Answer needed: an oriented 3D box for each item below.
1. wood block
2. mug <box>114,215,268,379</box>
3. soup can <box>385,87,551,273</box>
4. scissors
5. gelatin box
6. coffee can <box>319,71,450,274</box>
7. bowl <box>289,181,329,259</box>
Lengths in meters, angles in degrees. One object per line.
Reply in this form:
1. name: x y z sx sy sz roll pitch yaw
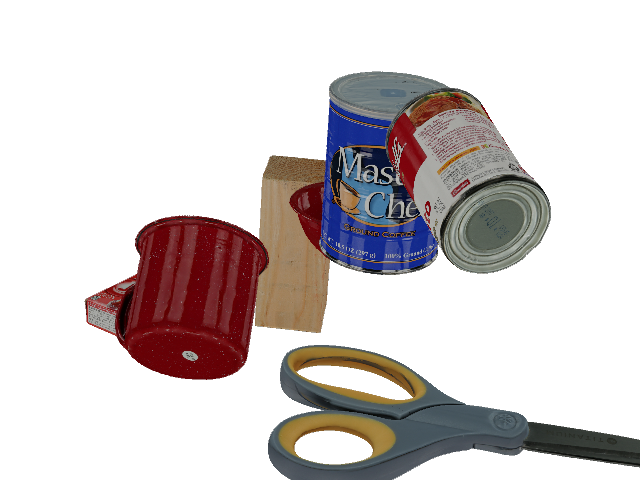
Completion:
1. wood block: -0.032 0.004 1.383 0.090 0.206 0.090 6 24 3
2. mug: -0.095 0.044 0.723 0.117 0.081 0.093 -14 -36 30
3. soup can: 0.086 -0.036 0.634 0.068 0.068 0.102 0 36 -19
4. scissors: 0.065 0.091 0.457 0.202 0.016 0.096 16 34 23
5. gelatin box: -0.164 0.066 1.004 0.089 0.030 0.073 18 27 28
6. coffee can: 0.054 -0.057 0.881 0.103 0.140 0.103 3 26 -2
7. bowl: 0.047 -0.013 1.120 0.162 0.055 0.162 4 21 -2
